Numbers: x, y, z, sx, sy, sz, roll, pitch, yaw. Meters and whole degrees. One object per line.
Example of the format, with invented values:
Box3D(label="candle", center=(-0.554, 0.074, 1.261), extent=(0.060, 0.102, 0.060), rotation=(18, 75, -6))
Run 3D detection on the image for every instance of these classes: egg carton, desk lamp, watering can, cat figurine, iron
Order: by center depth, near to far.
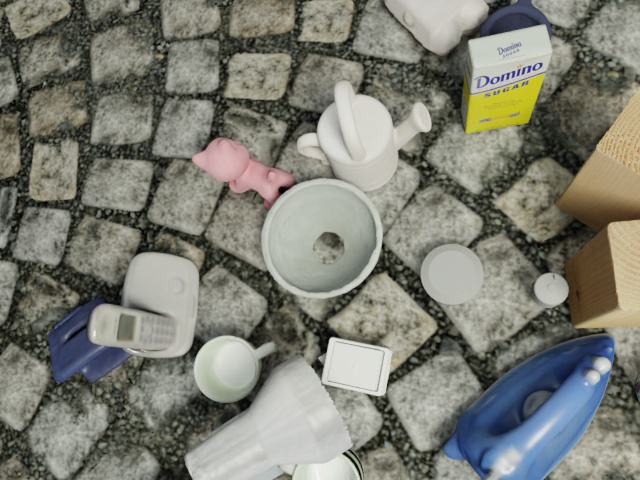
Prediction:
Box3D(label="iron", center=(0.266, 0.196, 0.666), extent=(0.258, 0.141, 0.118), rotation=(-45, 73, -2))
Box3D(label="desk lamp", center=(-0.058, 0.234, 0.682), extent=(0.203, 0.214, 0.118), rotation=(-33, 73, 2))
Box3D(label="watering can", center=(0.055, -0.144, 0.759), extent=(0.173, 0.194, 0.101), rotation=(-30, 73, 3))
Box3D(label="cat figurine", center=(-0.111, -0.104, 0.821), extent=(0.127, 0.118, 0.067), rotation=(23, 82, 15))
Box3D(label="egg carton", center=(0.169, -0.349, 0.850), extent=(0.107, 0.069, 0.150), rotation=(-39, 73, 0))

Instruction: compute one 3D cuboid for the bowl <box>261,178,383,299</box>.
Box3D(label="bowl", center=(0.007, 0.003, 0.796), extent=(0.167, 0.075, 0.167), rotation=(-2, 77, 10))

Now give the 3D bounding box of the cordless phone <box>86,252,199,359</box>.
Box3D(label="cordless phone", center=(-0.238, 0.083, 0.767), extent=(0.094, 0.185, 0.147), rotation=(-2, 77, 11))

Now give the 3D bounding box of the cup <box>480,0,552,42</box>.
Box3D(label="cup", center=(0.270, -0.276, 0.800), extent=(0.091, 0.095, 0.118), rotation=(13, 80, 14))

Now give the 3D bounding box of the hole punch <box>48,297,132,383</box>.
Box3D(label="hole punch", center=(-0.336, 0.142, 0.821), extent=(0.108, 0.091, 0.101), rotation=(-37, 73, 1))
